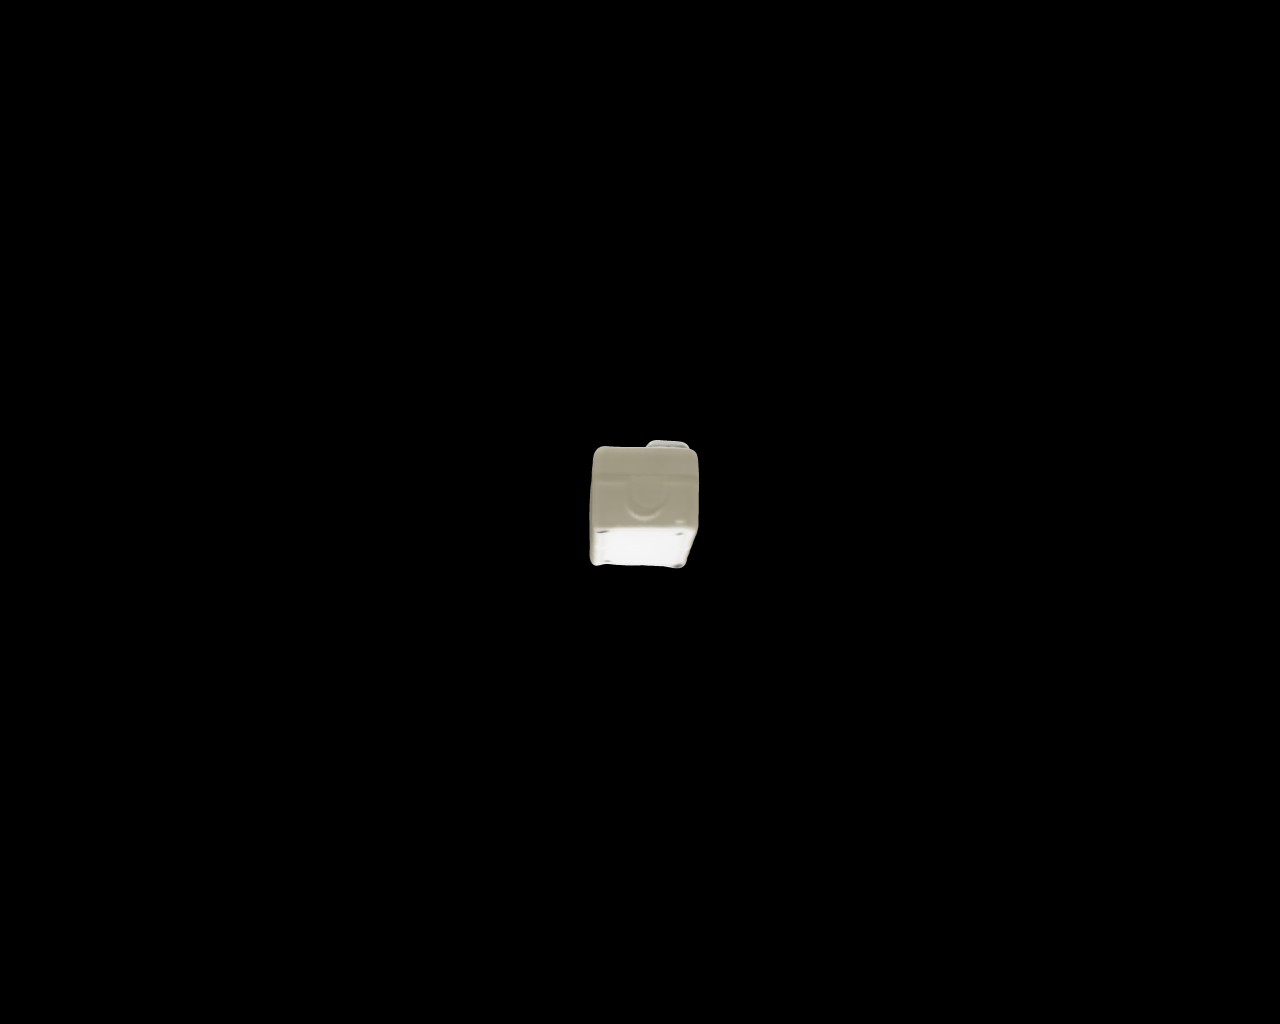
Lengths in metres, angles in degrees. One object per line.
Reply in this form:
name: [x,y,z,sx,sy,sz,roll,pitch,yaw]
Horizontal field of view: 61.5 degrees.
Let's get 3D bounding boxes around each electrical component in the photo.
electrical component: [0.001,-0.003,0.650,0.062,0.061,0.096,1,-19,-3]
